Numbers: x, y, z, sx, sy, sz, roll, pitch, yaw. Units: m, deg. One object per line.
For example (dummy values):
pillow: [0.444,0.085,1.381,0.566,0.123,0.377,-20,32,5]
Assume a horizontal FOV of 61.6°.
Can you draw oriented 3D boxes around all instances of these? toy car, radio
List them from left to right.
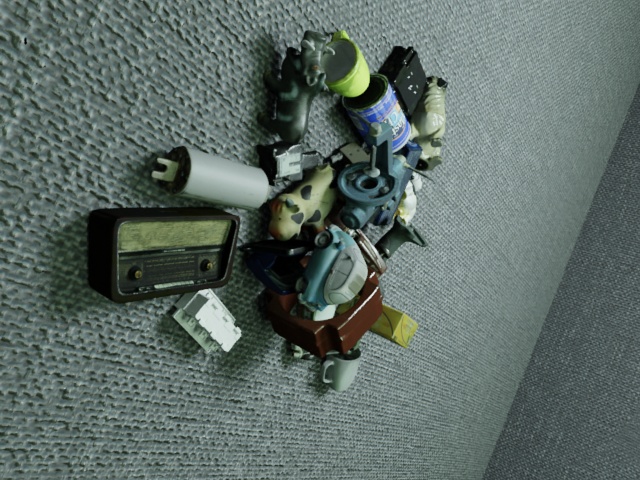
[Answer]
radio: [-0.239,0.018,0.841,0.229,0.073,0.131,-4,108,-49]
toy car: [0.015,0.229,1.235,0.201,0.056,0.073,3,94,-39]
toy car: [0.030,0.059,0.980,0.161,0.103,0.109,-62,145,-16]
toy car: [0.071,-0.001,1.143,0.089,0.053,0.202,-42,96,-14]

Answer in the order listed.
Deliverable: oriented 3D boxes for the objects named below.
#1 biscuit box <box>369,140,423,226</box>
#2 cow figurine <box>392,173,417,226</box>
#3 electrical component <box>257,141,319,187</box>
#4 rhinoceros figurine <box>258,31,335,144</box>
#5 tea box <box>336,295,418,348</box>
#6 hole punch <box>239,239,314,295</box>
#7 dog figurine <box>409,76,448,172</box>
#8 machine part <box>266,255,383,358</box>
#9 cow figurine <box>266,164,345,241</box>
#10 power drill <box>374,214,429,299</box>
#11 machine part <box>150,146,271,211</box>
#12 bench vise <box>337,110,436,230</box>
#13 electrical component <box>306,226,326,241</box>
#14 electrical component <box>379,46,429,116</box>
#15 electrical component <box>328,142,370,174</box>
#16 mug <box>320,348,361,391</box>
biscuit box: [0.161,-0.132,1.224,0.063,0.059,0.202,-8,129,-47]
cow figurine: [0.204,-0.124,1.313,0.098,0.068,0.167,-38,135,-41]
electrical component: [-0.059,-0.149,1.005,0.119,0.048,0.074,-26,124,-42]
rhinoceros figurine: [-0.039,-0.264,0.931,0.073,0.112,0.190,-2,115,-47]
tea box: [0.136,0.186,1.283,0.068,0.170,0.098,-61,142,-9]
hole punch: [-0.070,0.045,1.019,0.142,0.116,0.092,-16,111,-49]
dog figurine: [0.258,-0.278,1.302,0.172,0.121,0.190,107,1,-64]
machine part: [0.009,0.126,1.081,0.201,0.201,0.087,-43,136,-31]
cow figurine: [-0.030,-0.073,1.044,0.195,0.086,0.127,-51,136,-27]
power drill: [0.151,0.044,1.270,0.207,0.086,0.231,-37,138,18]
machine part: [-0.167,-0.097,0.876,0.243,0.079,0.079,9,98,-50]
bench vise: [0.117,-0.138,1.051,0.224,0.129,0.240,-38,147,-26]
electrical component: [-0.002,-0.003,1.112,0.021,0.094,0.063,-55,165,-30]
electrical component: [0.180,-0.345,1.200,0.134,0.058,0.114,-60,139,-14]
electrical component: [0.071,-0.162,1.143,0.102,0.078,0.045,-41,169,-38]
mug: [0.045,0.317,1.305,0.109,0.081,0.107,-19,125,-45]
